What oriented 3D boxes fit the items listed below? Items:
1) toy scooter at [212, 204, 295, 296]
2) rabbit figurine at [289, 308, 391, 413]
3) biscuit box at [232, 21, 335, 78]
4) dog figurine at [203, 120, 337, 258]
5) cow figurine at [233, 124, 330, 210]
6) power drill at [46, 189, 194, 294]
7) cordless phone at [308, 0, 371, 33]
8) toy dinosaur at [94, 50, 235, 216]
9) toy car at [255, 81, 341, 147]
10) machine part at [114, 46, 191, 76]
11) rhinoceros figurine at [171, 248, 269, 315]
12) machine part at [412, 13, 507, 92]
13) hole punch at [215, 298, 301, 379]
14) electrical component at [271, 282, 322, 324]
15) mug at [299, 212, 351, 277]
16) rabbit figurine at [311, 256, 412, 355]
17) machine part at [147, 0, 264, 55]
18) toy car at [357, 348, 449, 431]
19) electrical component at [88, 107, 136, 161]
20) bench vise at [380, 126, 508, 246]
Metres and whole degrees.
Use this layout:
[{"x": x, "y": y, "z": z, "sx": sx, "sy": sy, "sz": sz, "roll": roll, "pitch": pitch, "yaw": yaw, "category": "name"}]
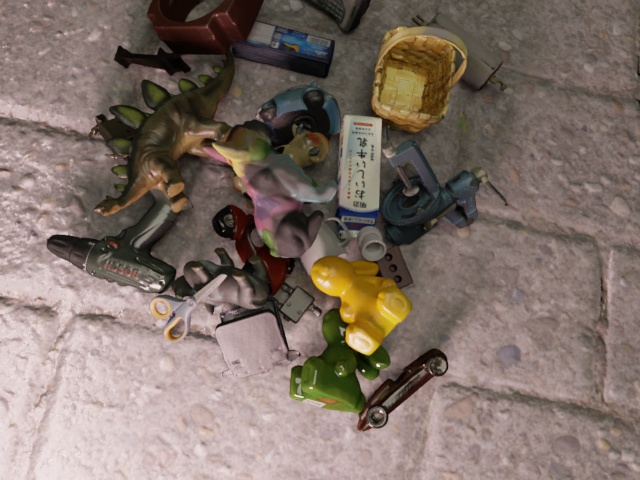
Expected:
[{"x": -0.102, "y": 0.005, "z": 0.988, "sx": 0.135, "sy": 0.075, "sz": 0.184, "roll": -29, "pitch": 89, "yaw": -33, "category": "toy scooter"}, {"x": 0.041, "y": 0.202, "z": 0.936, "sx": 0.159, "sy": 0.121, "sz": 0.170, "roll": 16, "pitch": 60, "yaw": -5, "category": "rabbit figurine"}, {"x": -0.074, "y": -0.389, "z": 1.093, "sx": 0.203, "sy": 0.063, "sz": 0.059, "roll": 13, "pitch": 74, "yaw": -3, "category": "biscuit box"}, {"x": -0.098, "y": -0.087, "z": 0.893, "sx": 0.219, "sy": 0.108, "sz": 0.191, "roll": 26, "pitch": 86, "yaw": -22, "category": "dog figurine"}, {"x": -0.070, "y": -0.142, "z": 1.000, "sx": 0.195, "sy": 0.127, "sz": 0.085, "roll": -30, "pitch": 84, "yaw": -10, "category": "cow figurine"}, {"x": -0.344, "y": -0.020, "z": 0.969, "sx": 0.232, "sy": 0.086, "sz": 0.207, "roll": 28, "pitch": 71, "yaw": 3, "category": "power drill"}, {"x": 0.021, "y": -0.527, "z": 1.091, "sx": 0.184, "sy": 0.146, "sz": 0.089, "roll": 31, "pitch": 68, "yaw": -1, "category": "cordless phone"}, {"x": -0.252, "y": -0.207, "z": 0.971, "sx": 0.199, "sy": 0.105, "sz": 0.471, "roll": 32, "pitch": 54, "yaw": 4, "category": "toy dinosaur"}, {"x": -0.042, "y": -0.249, "z": 1.049, "sx": 0.162, "sy": 0.109, "sz": 0.103, "roll": -9, "pitch": 46, "yaw": 6, "category": "toy car"}, {"x": -0.330, "y": -0.353, "z": 1.057, "sx": 0.139, "sy": 0.084, "sz": 0.039, "roll": 8, "pitch": 92, "yaw": 6, "category": "machine part"}, {"x": -0.173, "y": 0.076, "z": 0.929, "sx": 0.191, "sy": 0.111, "sz": 0.073, "roll": 3, "pitch": 31, "yaw": 25, "category": "rhinoceros figurine"}, {"x": 0.293, "y": -0.393, "z": 1.123, "sx": 0.243, "sy": 0.079, "sz": 0.079, "roll": 39, "pitch": 76, "yaw": 5, "category": "machine part"}, {"x": -0.117, "y": 0.170, "z": 0.946, "sx": 0.142, "sy": 0.092, "sz": 0.115, "roll": -17, "pitch": 106, "yaw": -4, "category": "hole punch"}, {"x": -0.044, "y": 0.122, "z": 0.991, "sx": 0.094, "sy": 0.021, "sz": 0.063, "roll": 36, "pitch": 76, "yaw": 3, "category": "electrical component"}, {"x": -0.002, "y": -0.003, "z": 0.988, "sx": 0.109, "sy": 0.081, "sz": 0.107, "roll": -41, "pitch": 73, "yaw": 27, "category": "mug"}, {"x": 0.065, "y": 0.083, "z": 0.919, "sx": 0.173, "sy": 0.162, "sz": 0.122, "roll": 36, "pitch": 110, "yaw": 2, "category": "rabbit figurine"}, {"x": -0.218, "y": -0.462, "z": 1.048, "sx": 0.201, "sy": 0.087, "sz": 0.201, "roll": 10, "pitch": 69, "yaw": 24, "category": "machine part"}, {"x": 0.140, "y": 0.260, "z": 0.942, "sx": 0.202, "sy": 0.089, "sz": 0.053, "roll": -35, "pitch": 84, "yaw": -12, "category": "toy car"}, {"x": -0.391, "y": -0.201, "z": 1.028, "sx": 0.102, "sy": 0.045, "sz": 0.078, "roll": 43, "pitch": 48, "yaw": 3, "category": "electrical component"}, {"x": 0.194, "y": -0.098, "z": 0.979, "sx": 0.224, "sy": 0.240, "sz": 0.129, "roll": -28, "pitch": 38, "yaw": 15, "category": "bench vise"}]
